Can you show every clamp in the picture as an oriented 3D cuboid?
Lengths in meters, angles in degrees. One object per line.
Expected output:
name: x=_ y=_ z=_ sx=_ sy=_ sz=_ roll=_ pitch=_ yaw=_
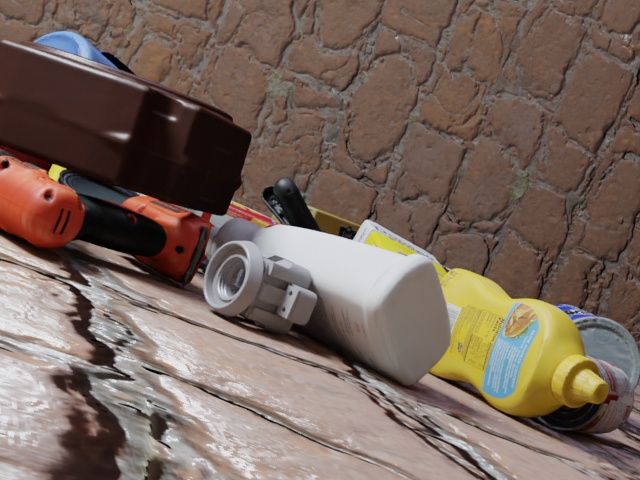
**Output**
clamp: x=-0.008 y=0.001 z=1.166 sx=0.171 sy=0.039 sz=0.120 roll=52 pitch=-4 yaw=4

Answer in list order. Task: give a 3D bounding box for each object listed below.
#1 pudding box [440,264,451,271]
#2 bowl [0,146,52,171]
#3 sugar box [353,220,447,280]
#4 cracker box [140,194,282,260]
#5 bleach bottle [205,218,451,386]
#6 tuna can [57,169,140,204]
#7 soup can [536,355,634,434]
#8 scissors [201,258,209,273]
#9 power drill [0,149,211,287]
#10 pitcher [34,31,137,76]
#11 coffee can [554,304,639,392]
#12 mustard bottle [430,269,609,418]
pudding box: x=0.121 y=0.065 z=1.328 sx=0.039 sy=0.090 sz=0.114 roll=22 pitch=2 yaw=-27
bowl: x=-0.359 y=-0.123 z=1.232 sx=0.162 sy=0.055 sz=0.162 roll=47 pitch=-4 yaw=4
sugar box: x=0.084 y=0.032 z=1.074 sx=0.093 sy=0.048 sz=0.176 roll=29 pitch=11 yaw=-10
cracker box: x=-0.124 y=-0.016 z=1.146 sx=0.164 sy=0.072 sz=0.214 roll=23 pitch=0 yaw=-18
bleach bottle: x=-0.013 y=0.029 z=0.859 sx=0.251 sy=0.068 sz=0.102 roll=22 pitch=-38 yaw=43
tuna can: x=-0.197 y=-0.029 z=0.951 sx=0.086 sy=0.034 sz=0.086 roll=25 pitch=15 yaw=-8
soup can: x=0.229 y=0.134 z=0.931 sx=0.069 sy=0.068 sz=0.102 roll=23 pitch=2 yaw=33
scissors: x=-0.090 y=0.030 z=1.031 sx=0.202 sy=0.016 sz=0.096 roll=23 pitch=4 yaw=11
power drill: x=-0.192 y=-0.023 z=0.825 sx=0.185 sy=0.057 sz=0.187 roll=26 pitch=6 yaw=42
pitcher: x=-0.252 y=-0.144 z=1.250 sx=0.149 sy=0.145 sz=0.242 roll=35 pitch=-7 yaw=33
coffee can: x=0.284 y=0.129 z=1.184 sx=0.103 sy=0.103 sz=0.140 roll=22 pitch=2 yaw=-2
mustard bottle: x=0.162 y=0.093 z=0.884 sx=0.058 sy=0.096 sz=0.192 roll=21 pitch=2 yaw=-35
